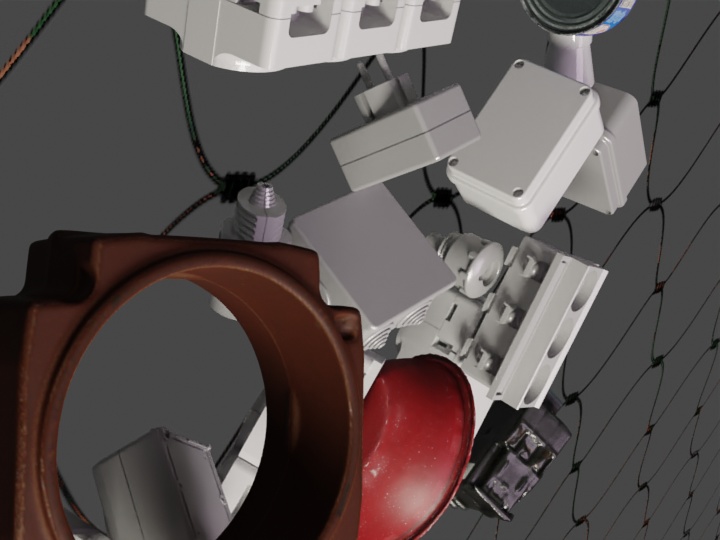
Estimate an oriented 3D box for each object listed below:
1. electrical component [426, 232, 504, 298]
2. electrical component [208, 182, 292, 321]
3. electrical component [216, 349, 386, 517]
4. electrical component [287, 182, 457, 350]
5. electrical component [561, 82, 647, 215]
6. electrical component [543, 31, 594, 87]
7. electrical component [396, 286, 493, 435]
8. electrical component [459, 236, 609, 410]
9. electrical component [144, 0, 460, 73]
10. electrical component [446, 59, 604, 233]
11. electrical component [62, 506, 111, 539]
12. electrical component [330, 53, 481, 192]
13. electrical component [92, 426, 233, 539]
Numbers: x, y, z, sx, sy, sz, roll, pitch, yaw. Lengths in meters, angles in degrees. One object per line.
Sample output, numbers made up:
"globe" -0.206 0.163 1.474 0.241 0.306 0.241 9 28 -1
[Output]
"electrical component" 0.078 -0.010 0.843 0.048 0.062 0.048 -35 141 -35
"electrical component" -0.064 -0.014 0.648 0.043 0.043 0.081 -19 130 -48
"electrical component" -0.046 0.113 0.743 0.150 0.062 0.089 -61 176 0
"electrical component" 0.000 0.000 0.704 0.100 0.099 0.048 -28 166 -43
"electrical component" 0.194 -0.106 0.920 0.057 0.078 0.113 -55 149 -14
"electrical component" 0.167 -0.179 0.857 0.044 0.044 0.065 -34 135 -38
"electrical component" 0.062 0.108 0.918 0.105 0.060 0.186 19 99 -59
"electrical component" 0.133 0.040 0.839 0.079 0.063 0.121 9 108 -58
"electrical component" -0.024 -0.145 0.553 0.150 0.089 0.061 -21 131 -47
"electrical component" 0.128 -0.097 0.830 0.113 0.078 0.057 -56 152 -9
"electrical component" -0.195 0.173 0.592 0.108 0.060 0.108 -36 141 -35
"electrical component" 0.021 -0.100 0.682 0.047 0.083 0.075 -31 100 -41
"electrical component" -0.122 0.144 0.659 0.061 0.096 0.062 -31 151 11
